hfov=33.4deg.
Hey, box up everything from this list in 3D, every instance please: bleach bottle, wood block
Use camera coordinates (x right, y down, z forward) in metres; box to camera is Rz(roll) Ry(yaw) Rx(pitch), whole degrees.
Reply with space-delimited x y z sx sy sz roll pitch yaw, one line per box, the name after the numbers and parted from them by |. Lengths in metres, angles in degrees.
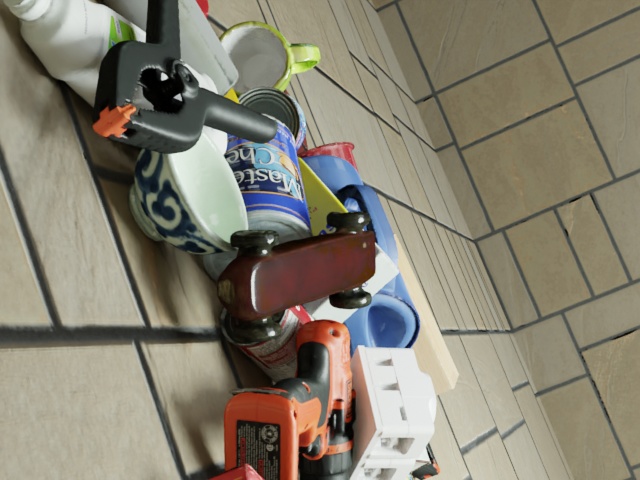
-0.168 -0.145 0.879 0.250 0.068 0.102 39 29 -57 | bleach bottle
0.095 0.106 1.384 0.206 0.091 0.090 65 13 0 | wood block

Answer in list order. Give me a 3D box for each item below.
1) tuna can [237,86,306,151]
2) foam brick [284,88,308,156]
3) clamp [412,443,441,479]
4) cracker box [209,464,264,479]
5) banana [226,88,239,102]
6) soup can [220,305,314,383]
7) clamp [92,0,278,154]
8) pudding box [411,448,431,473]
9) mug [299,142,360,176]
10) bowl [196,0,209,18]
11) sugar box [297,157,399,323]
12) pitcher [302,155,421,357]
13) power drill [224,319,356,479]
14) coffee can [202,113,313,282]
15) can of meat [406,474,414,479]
-0.060 -0.129 1.207 0.086 0.086 0.033 67 12 5 | tuna can
-0.052 -0.142 1.326 0.051 0.053 0.078 52 19 -45 | foam brick
0.096 0.230 1.294 0.171 0.039 0.120 59 26 -13 | clamp
-0.024 0.277 0.686 0.164 0.072 0.214 54 17 -42 | cracker box
-0.103 -0.118 1.127 0.069 0.037 0.197 61 14 -22 | banana
-0.036 0.088 0.964 0.102 0.068 0.068 50 21 -46 | soup can
-0.108 -0.113 0.834 0.164 0.036 0.209 50 28 -14 | clamp
0.068 0.207 1.172 0.113 0.039 0.090 19 48 -48 | pudding box
0.005 -0.072 1.367 0.117 0.093 0.081 -2 72 -55 | mug
-0.163 -0.266 1.116 0.162 0.055 0.162 58 16 -28 | bowl
-0.007 0.001 1.058 0.048 0.093 0.176 46 3 -45 | sugar box
0.021 0.013 1.164 0.145 0.149 0.243 51 17 -44 | pitcher
-0.018 0.168 0.863 0.187 0.057 0.184 -23 112 -72 | power drill
-0.064 -0.036 0.998 0.102 0.103 0.140 52 19 -44 | coffee can
0.074 0.280 1.085 0.084 0.057 0.102 37 32 -67 | can of meat
